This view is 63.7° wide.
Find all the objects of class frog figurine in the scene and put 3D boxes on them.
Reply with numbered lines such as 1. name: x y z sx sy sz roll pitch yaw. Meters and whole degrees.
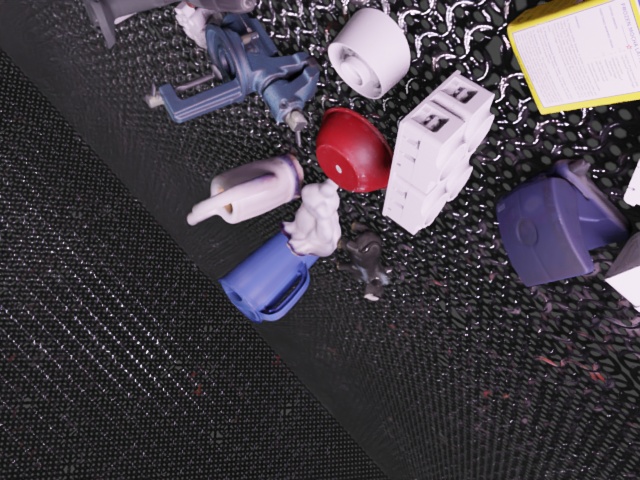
1. frog figurine: 0.003 -0.050 0.995 0.122 0.157 0.140 30 22 -15

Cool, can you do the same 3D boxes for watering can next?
1. watering can: -0.162 -0.094 1.065 0.226 0.104 0.346 -23 6 -23
